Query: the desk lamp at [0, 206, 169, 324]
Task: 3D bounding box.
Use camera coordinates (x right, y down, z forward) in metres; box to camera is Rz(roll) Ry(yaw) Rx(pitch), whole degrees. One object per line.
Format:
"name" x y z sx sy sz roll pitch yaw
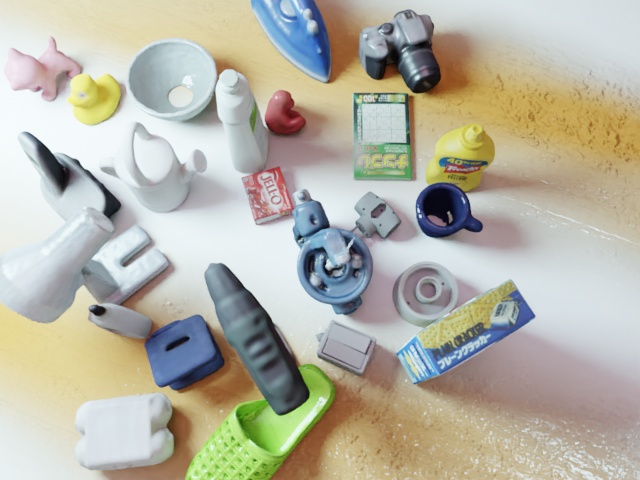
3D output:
"desk lamp" -0.369 0.037 0.888 0.203 0.213 0.118 -40 77 -11

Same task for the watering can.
"watering can" -0.278 -0.128 0.950 0.173 0.194 0.101 -20 74 -6

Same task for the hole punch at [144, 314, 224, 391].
"hole punch" -0.221 0.176 0.909 0.109 0.091 0.101 -27 75 -8

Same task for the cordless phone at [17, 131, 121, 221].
"cordless phone" -0.421 -0.093 0.944 0.147 0.185 0.094 38 76 11

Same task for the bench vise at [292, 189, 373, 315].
"bench vise" -0.001 0.011 0.894 0.121 0.220 0.207 -41 77 -11

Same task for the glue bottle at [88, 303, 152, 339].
"glue bottle" -0.320 0.120 0.884 0.078 0.173 0.037 7 73 3

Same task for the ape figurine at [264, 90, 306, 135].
"ape figurine" -0.066 -0.238 1.039 0.076 0.092 0.078 -18 73 -5

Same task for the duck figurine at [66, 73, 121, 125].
"duck figurine" -0.421 -0.273 1.051 0.077 0.086 0.105 35 76 10

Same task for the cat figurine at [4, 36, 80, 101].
"cat figurine" -0.519 -0.317 1.048 0.067 0.118 0.128 34 76 10

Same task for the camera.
"camera" 0.159 -0.346 1.069 0.143 0.101 0.137 -19 74 -6

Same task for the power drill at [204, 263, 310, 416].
"power drill" -0.093 0.153 0.856 0.076 0.208 0.229 -32 75 -9

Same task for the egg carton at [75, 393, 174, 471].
"egg carton" -0.300 0.297 0.883 0.150 0.069 0.107 -7 73 -2

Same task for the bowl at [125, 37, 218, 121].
"bowl" -0.267 -0.285 1.061 0.167 0.075 0.167 0 73 0

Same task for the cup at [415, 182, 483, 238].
"cup" 0.214 -0.035 0.975 0.117 0.095 0.092 26 74 8

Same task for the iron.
"iron" -0.045 -0.433 1.073 0.119 0.141 0.258 -28 75 -8
